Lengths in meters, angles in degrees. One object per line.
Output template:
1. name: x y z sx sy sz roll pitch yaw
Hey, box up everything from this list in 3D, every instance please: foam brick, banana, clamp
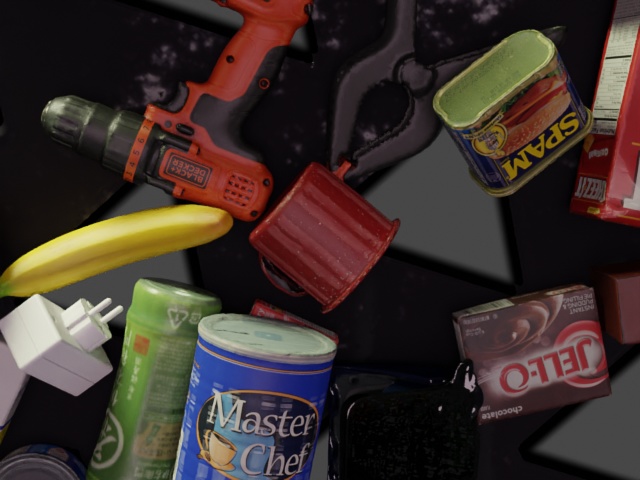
1. foam brick: 0.247 0.046 0.830 0.051 0.078 0.053 -7 96 0
2. banana: -0.160 0.009 0.818 0.198 0.069 0.037 -20 118 1
3. clamp: 0.066 -0.139 0.821 0.164 0.036 0.210 42 96 -14

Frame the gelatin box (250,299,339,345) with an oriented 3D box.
1. gelatin box: -0.036 0.102 0.851 0.073 0.030 0.089 25 95 -4

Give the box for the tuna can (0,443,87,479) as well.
1. tuna can: -0.226 0.208 0.855 0.086 0.034 0.086 0 96 -2

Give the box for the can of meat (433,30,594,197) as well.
1. can of meat: 0.145 -0.096 0.803 0.102 0.057 0.084 -38 133 2

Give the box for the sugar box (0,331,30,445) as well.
1. sugar box: -0.298 0.148 0.842 0.093 0.048 0.176 25 91 -5

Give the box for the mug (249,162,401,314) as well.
1. mug: -0.005 0.001 0.816 0.081 0.093 0.117 40 135 -6

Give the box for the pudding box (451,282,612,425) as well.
1. pudding box: 0.168 0.089 0.851 0.113 0.039 0.090 -12 97 0

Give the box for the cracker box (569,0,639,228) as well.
1. cracker box: 0.298 -0.107 0.812 0.164 0.072 0.214 10 95 -9

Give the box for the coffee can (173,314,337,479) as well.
1. coffee can: -0.050 0.136 0.787 0.103 0.103 0.140 11 98 -3

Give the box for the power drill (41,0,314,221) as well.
1. power drill: -0.099 -0.126 0.813 0.184 0.057 0.188 22 98 -8
